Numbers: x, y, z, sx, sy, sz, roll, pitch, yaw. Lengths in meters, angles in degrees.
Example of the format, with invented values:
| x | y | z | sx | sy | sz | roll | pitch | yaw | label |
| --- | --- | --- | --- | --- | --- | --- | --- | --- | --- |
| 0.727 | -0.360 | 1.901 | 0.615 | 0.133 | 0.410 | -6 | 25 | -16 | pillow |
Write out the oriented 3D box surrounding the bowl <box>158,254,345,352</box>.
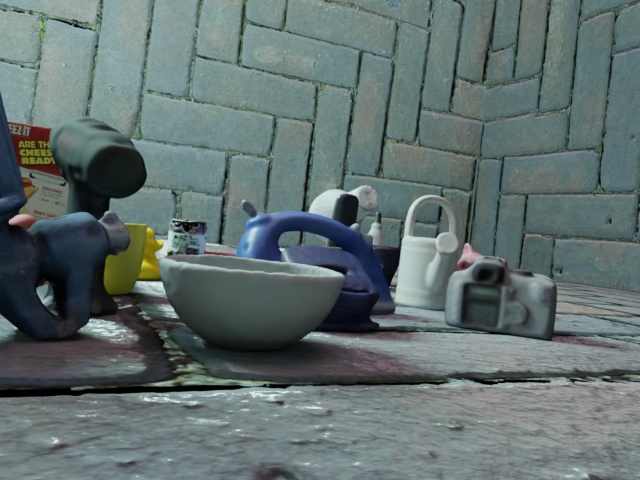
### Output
| x | y | z | sx | sy | sz | roll | pitch | yaw | label |
| --- | --- | --- | --- | --- | --- | --- | --- | --- | --- |
| -0.062 | 0.057 | 0.512 | 0.167 | 0.075 | 0.167 | 6 | 1 | 0 | bowl |

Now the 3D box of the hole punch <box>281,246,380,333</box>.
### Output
| x | y | z | sx | sy | sz | roll | pitch | yaw | label |
| --- | --- | --- | --- | --- | --- | --- | --- | --- | --- |
| 0.011 | 0.055 | 0.671 | 0.109 | 0.091 | 0.101 | 6 | 1 | -21 | hole punch |

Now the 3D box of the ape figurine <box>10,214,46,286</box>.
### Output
| x | y | z | sx | sy | sz | roll | pitch | yaw | label |
| --- | --- | --- | --- | --- | --- | --- | --- | --- | --- |
| -0.363 | 0.014 | 0.689 | 0.077 | 0.092 | 0.076 | 7 | 1 | 34 | ape figurine |

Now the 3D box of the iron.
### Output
| x | y | z | sx | sy | sz | roll | pitch | yaw | label |
| --- | --- | --- | --- | --- | --- | --- | --- | --- | --- |
| -0.004 | 0.027 | 0.812 | 0.259 | 0.141 | 0.118 | 6 | 1 | -19 | iron |

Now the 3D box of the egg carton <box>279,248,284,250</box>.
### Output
| x | y | z | sx | sy | sz | roll | pitch | yaw | label |
| --- | --- | --- | --- | --- | --- | --- | --- | --- | --- |
| -0.065 | 0.053 | 1.124 | 0.150 | 0.069 | 0.107 | 6 | 1 | -10 | egg carton |

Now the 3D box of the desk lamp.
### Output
| x | y | z | sx | sy | sz | roll | pitch | yaw | label |
| --- | --- | --- | --- | --- | --- | --- | --- | --- | --- |
| 0.060 | -0.007 | 1.211 | 0.118 | 0.213 | 0.202 | 6 | 1 | -26 | desk lamp |

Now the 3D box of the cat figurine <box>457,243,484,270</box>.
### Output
| x | y | z | sx | sy | sz | roll | pitch | yaw | label |
| --- | --- | --- | --- | --- | --- | --- | --- | --- | --- |
| 0.264 | 0.065 | 1.056 | 0.067 | 0.118 | 0.127 | 6 | 1 | -34 | cat figurine |

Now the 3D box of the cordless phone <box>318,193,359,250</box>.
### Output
| x | y | z | sx | sy | sz | roll | pitch | yaw | label |
| --- | --- | --- | --- | --- | --- | --- | --- | --- | --- |
| 0.009 | 0.004 | 1.030 | 0.093 | 0.185 | 0.148 | 7 | 1 | 44 | cordless phone |

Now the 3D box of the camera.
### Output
| x | y | z | sx | sy | sz | roll | pitch | yaw | label |
| --- | --- | --- | --- | --- | --- | --- | --- | --- | --- |
| 0.257 | 0.075 | 0.814 | 0.143 | 0.101 | 0.137 | 6 | 1 | 17 | camera |

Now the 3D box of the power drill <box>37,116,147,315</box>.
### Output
| x | y | z | sx | sy | sz | roll | pitch | yaw | label |
| --- | --- | --- | --- | --- | --- | --- | --- | --- | --- |
| -0.255 | -0.032 | 0.612 | 0.076 | 0.208 | 0.228 | 5 | 1 | -39 | power drill |

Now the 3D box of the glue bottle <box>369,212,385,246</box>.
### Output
| x | y | z | sx | sy | sz | roll | pitch | yaw | label |
| --- | --- | --- | --- | --- | --- | --- | --- | --- | --- |
| 0.128 | 0.019 | 1.359 | 0.078 | 0.173 | 0.037 | 6 | 1 | 20 | glue bottle |

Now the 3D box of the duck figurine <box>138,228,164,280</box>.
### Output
| x | y | z | sx | sy | sz | roll | pitch | yaw | label |
| --- | --- | --- | --- | --- | --- | --- | --- | --- | --- |
| -0.303 | 0.021 | 0.953 | 0.077 | 0.086 | 0.105 | 7 | 1 | 37 | duck figurine |

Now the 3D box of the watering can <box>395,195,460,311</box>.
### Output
| x | y | z | sx | sy | sz | roll | pitch | yaw | label |
| --- | --- | --- | --- | --- | --- | --- | --- | --- | --- |
| 0.193 | 0.019 | 0.985 | 0.101 | 0.194 | 0.172 | 6 | 1 | -29 | watering can |

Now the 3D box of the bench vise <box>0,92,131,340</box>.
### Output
| x | y | z | sx | sy | sz | roll | pitch | yaw | label |
| --- | --- | --- | --- | --- | --- | --- | --- | --- | --- |
| -0.256 | -0.036 | 0.441 | 0.121 | 0.220 | 0.208 | 7 | 1 | 28 | bench vise |

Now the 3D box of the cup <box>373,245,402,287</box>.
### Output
| x | y | z | sx | sy | sz | roll | pitch | yaw | label |
| --- | --- | --- | --- | --- | --- | --- | --- | --- | --- |
| 0.120 | 0.058 | 1.265 | 0.117 | 0.095 | 0.092 | 6 | 1 | 9 | cup |
